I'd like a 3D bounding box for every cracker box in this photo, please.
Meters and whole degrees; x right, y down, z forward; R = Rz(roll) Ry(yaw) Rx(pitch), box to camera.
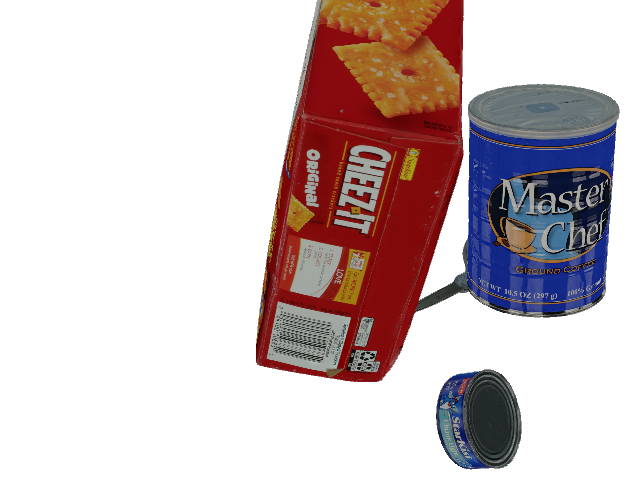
[{"bbox_3d":[0.024,-0.063,0.526,0.072,0.213,0.164,11,-44,-1],"label":"cracker box"}]

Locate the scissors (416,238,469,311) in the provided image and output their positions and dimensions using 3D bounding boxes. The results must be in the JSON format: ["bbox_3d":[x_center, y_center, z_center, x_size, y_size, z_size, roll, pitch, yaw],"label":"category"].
[{"bbox_3d":[0.146,0.032,1.130,0.201,0.016,0.096,-9,41,-29],"label":"scissors"}]

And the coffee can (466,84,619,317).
[{"bbox_3d":[0.157,-0.030,0.766,0.103,0.140,0.103,-3,25,1],"label":"coffee can"}]

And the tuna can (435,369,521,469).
[{"bbox_3d":[0.139,0.158,0.939,0.034,0.086,0.085,-14,-10,41],"label":"tuna can"}]
